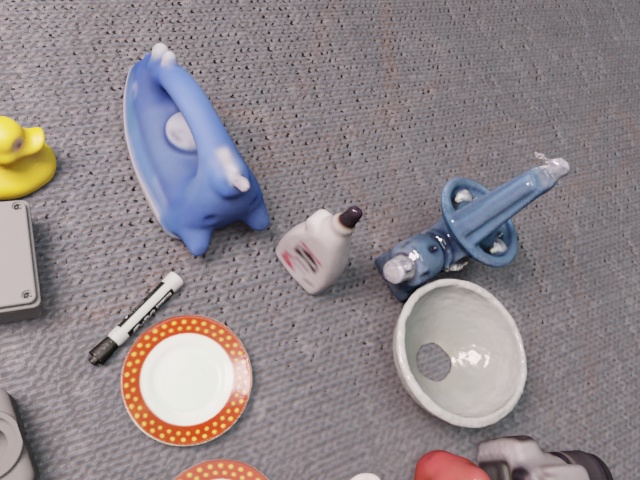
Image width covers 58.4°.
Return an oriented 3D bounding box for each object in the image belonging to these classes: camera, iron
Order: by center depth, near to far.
[{"bbox_3d":[-0.145,-0.122,0.618,0.119,0.141,0.258,-25,79,-28],"label":"iron"},{"bbox_3d":[0.261,0.288,0.629,0.137,0.100,0.143,3,68,-20],"label":"camera"}]

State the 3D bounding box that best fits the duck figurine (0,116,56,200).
[{"bbox_3d":[-0.321,-0.089,0.568,0.105,0.086,0.077,-11,73,-25],"label":"duck figurine"}]

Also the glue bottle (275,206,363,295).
[{"bbox_3d":[0.006,0.002,0.607,0.078,0.173,0.037,46,61,2],"label":"glue bottle"}]

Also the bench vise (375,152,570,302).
[{"bbox_3d":[0.175,-0.005,0.649,0.121,0.219,0.208,42,60,0],"label":"bench vise"}]

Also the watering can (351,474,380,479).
[{"bbox_3d":[0.085,0.286,0.508,0.173,0.193,0.101,28,61,-8],"label":"watering can"}]

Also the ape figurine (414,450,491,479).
[{"bbox_3d":[0.144,0.258,0.601,0.078,0.092,0.076,-10,72,-24],"label":"ape figurine"}]

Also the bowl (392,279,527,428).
[{"bbox_3d":[0.149,0.134,0.664,0.168,0.074,0.167,8,66,-18],"label":"bowl"}]
